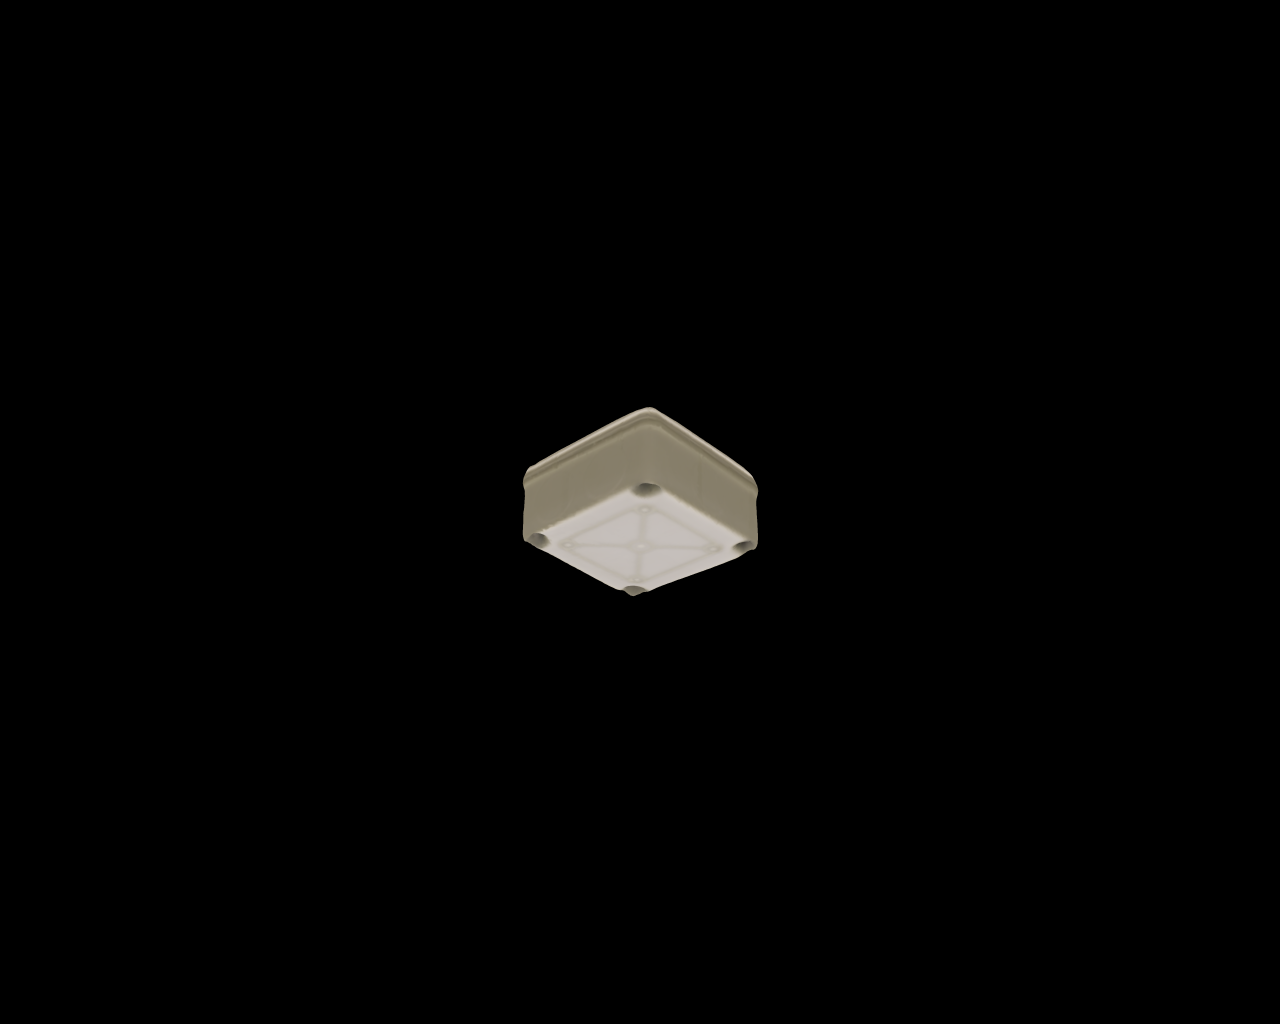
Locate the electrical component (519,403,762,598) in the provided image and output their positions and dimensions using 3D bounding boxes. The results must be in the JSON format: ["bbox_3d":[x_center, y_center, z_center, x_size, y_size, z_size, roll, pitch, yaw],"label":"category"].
[{"bbox_3d":[0.001,-0.003,0.650,0.108,0.056,0.108,-24,-38,34],"label":"electrical component"}]
